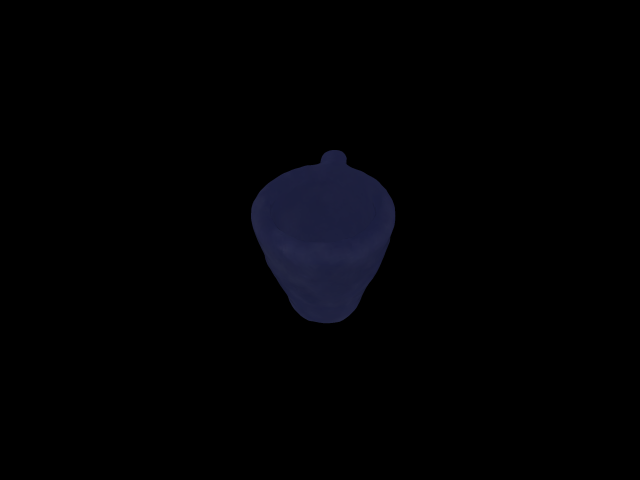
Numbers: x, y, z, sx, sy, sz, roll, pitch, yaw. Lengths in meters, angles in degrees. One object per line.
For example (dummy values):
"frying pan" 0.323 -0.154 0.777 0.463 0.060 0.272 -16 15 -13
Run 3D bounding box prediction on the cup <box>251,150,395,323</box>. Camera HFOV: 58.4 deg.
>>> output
"cup" 0.004 0.001 0.400 0.091 0.095 0.118 4 43 5
